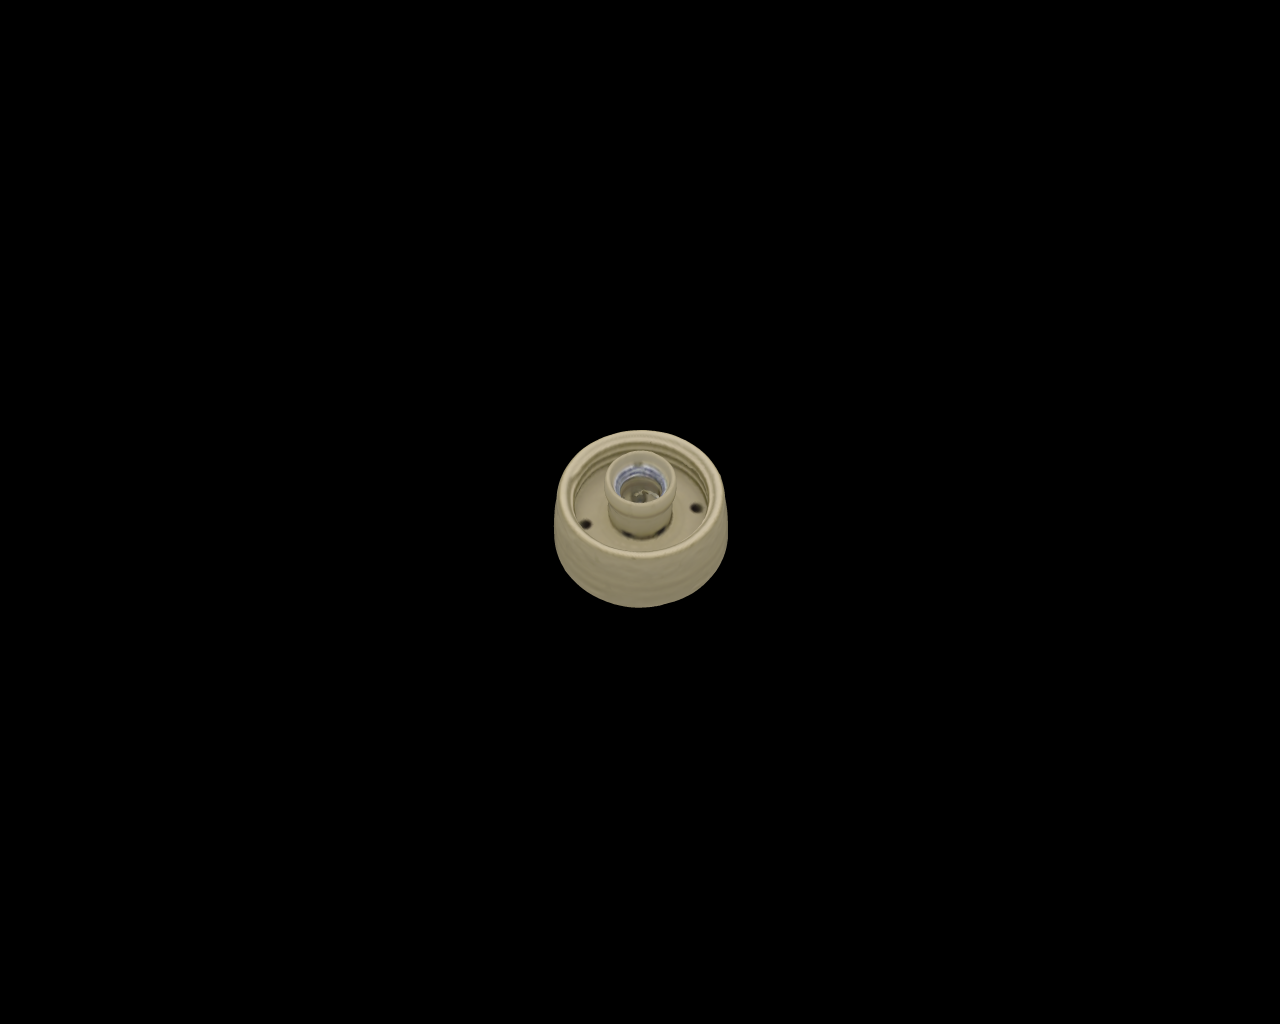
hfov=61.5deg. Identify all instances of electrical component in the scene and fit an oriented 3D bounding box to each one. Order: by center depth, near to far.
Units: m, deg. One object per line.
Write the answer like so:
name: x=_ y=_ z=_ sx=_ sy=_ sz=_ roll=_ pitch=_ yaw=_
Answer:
electrical component: x=0.001 y=-0.003 z=0.650 sx=0.108 sy=0.108 sz=0.060 roll=0 pitch=-37 yaw=0
